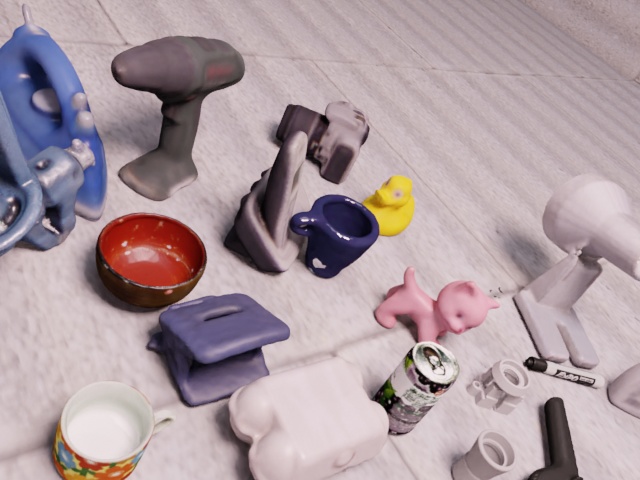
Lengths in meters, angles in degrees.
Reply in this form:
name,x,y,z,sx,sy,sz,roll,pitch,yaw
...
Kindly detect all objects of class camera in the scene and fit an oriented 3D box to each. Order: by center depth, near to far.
name,x,y,z,sx,sy,sz,roll,pitch,yaw
camera,0.007,-0.184,0.936,0.137,0.100,0.143,23,38,-6

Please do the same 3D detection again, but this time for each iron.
name,x,y,z,sx,sy,sz,roll,pitch,yaw
iron,-0.312,-0.158,0.684,0.119,0.141,0.257,-18,56,-42

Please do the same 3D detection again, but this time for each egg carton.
name,x,y,z,sx,sy,sz,roll,pitch,yaw
egg carton,-0.008,0.175,0.549,0.151,0.069,0.107,-8,50,-37

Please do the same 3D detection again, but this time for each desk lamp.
name,x,y,z,sx,sy,sz,roll,pitch,yaw
desk lamp,0.383,0.038,0.819,0.118,0.213,0.203,11,41,-20

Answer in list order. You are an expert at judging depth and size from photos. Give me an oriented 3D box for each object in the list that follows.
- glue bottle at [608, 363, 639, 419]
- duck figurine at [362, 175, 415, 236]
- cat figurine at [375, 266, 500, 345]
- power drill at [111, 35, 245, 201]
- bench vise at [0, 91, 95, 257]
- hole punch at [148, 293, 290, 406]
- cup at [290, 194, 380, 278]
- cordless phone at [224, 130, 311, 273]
name,x,y,z,sx,sy,sz,roll,pitch,yaw
glue bottle,0.464,0.172,0.749,0.078,0.173,0.037,27,38,0
duck figurine,0.112,-0.061,0.872,0.105,0.086,0.077,-14,54,-40
cat figurine,0.151,0.078,0.713,0.127,0.117,0.067,31,38,4
power drill,-0.181,-0.156,0.705,0.075,0.208,0.230,32,38,6
bench vise,-0.301,-0.068,0.526,0.121,0.219,0.207,22,38,-6
hole punch,-0.100,0.093,0.568,0.109,0.091,0.101,-11,52,-39
cup,0.007,0.003,0.731,0.118,0.095,0.091,2,45,-29
cordless phone,-0.038,-0.065,0.707,0.094,0.185,0.147,25,38,-3
